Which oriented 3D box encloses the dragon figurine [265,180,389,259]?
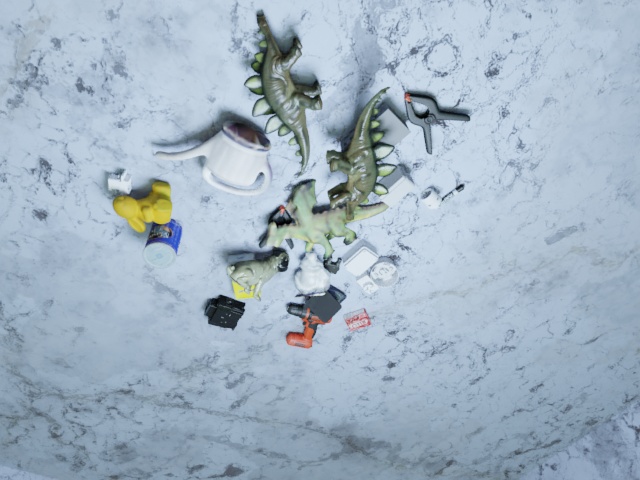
[{"bbox_3d":[0.005,-0.084,1.675,0.410,0.239,0.124,-35,26,-1],"label":"dragon figurine"}]

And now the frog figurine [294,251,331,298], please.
[{"bbox_3d":[-0.030,0.117,1.816,0.136,0.160,0.123,-10,-9,40],"label":"frog figurine"}]

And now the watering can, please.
[{"bbox_3d":[-0.289,-0.252,1.518,0.346,0.220,0.106,21,30,-19],"label":"watering can"}]
